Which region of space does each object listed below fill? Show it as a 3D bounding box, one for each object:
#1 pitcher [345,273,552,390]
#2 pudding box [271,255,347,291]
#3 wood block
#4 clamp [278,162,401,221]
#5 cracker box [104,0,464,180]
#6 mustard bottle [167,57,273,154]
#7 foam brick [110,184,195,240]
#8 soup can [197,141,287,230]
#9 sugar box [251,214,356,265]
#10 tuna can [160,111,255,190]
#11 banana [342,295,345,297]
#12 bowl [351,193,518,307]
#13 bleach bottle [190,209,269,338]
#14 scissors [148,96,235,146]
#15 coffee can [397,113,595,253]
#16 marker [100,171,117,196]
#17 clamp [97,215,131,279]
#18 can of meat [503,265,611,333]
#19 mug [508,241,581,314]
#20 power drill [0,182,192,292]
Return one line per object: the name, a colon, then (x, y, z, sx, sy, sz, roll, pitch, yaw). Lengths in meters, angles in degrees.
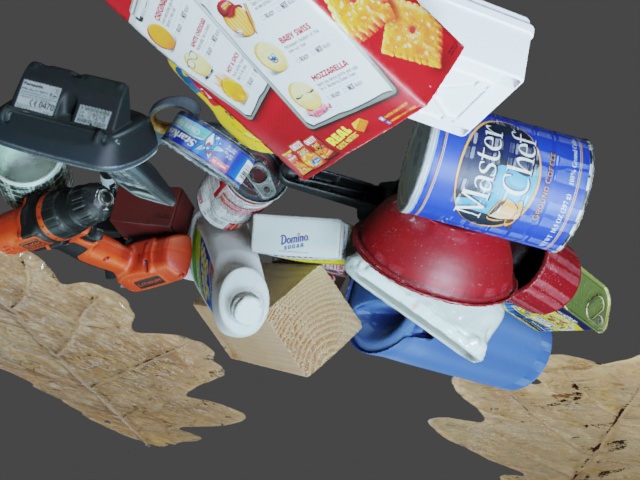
pitcher: (0.150, 0.092, 1.248, 0.242, 0.149, 0.145, 23, 144, -35)
pudding box: (-0.017, 0.040, 1.315, 0.090, 0.039, 0.114, 14, 158, -3)
wood block: (-0.053, 0.087, 1.234, 0.091, 0.090, 0.206, 56, 158, -16)
clamp: (0.061, -0.040, 1.073, 0.165, 0.036, 0.210, -4, 155, 18)
cracker box: (-0.033, -0.155, 0.735, 0.213, 0.072, 0.164, 42, 149, -13)
mustard bottle: (-0.071, -0.141, 0.883, 0.096, 0.058, 0.191, 9, 158, 30)
foam brick: (-0.193, -0.030, 1.225, 0.078, 0.053, 0.051, 8, 157, 14)
soup can: (-0.080, -0.055, 1.084, 0.068, 0.068, 0.102, 20, 157, -17)
sugar box: (-0.008, 0.002, 1.131, 0.093, 0.048, 0.176, 4, 180, 12)
tuna can: (-0.103, -0.083, 0.986, 0.086, 0.034, 0.086, 32, 177, 2)
banana: (-0.003, 0.078, 1.401, 0.197, 0.037, 0.069, 17, -162, -4)
bowl: (0.112, -0.005, 0.976, 0.162, 0.162, 0.055, 15, 115, -5)
bleach bottle: (-0.092, 0.034, 1.115, 0.068, 0.102, 0.251, 0, -169, -12)
scissors: (-0.155, -0.098, 1.091, 0.096, 0.016, 0.202, 22, 157, -20)
coffee can: (0.147, -0.055, 0.911, 0.140, 0.102, 0.103, 15, 158, -5)
marker: (-0.242, -0.063, 1.219, 0.020, 0.020, 0.121, 15, 158, -4)
clamp: (-0.274, 0.008, 1.381, 0.172, 0.039, 0.120, -10, 150, 44)
can of meat: (0.265, 0.067, 1.203, 0.084, 0.057, 0.102, -7, 151, 44)
mug: (0.205, 0.032, 1.101, 0.117, 0.093, 0.081, -26, 144, 33)
power drill: (-0.229, -0.004, 1.138, 0.185, 0.057, 0.187, -13, 153, 41)
